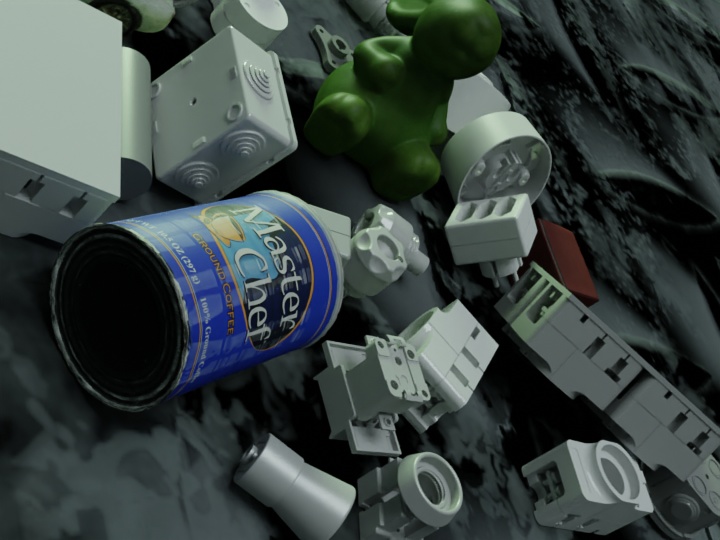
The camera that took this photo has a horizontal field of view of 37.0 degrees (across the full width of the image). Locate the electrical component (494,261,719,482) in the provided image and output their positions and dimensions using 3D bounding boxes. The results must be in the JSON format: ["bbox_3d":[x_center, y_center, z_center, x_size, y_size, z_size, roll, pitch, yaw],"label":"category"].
[{"bbox_3d":[0.201,0.085,0.888,0.186,0.060,0.105,41,6,-15],"label":"electrical component"}]

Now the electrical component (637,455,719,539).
[{"bbox_3d":[0.280,0.189,0.930,0.080,0.051,0.080,30,39,-28],"label":"electrical component"}]

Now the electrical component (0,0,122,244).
[{"bbox_3d":[-0.196,-0.097,0.637,0.089,0.062,0.150,23,43,-35],"label":"electrical component"}]

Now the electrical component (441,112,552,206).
[{"bbox_3d":[0.123,-0.092,0.973,0.099,0.099,0.064,12,44,-43],"label":"electrical component"}]

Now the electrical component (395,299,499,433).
[{"bbox_3d":[0.055,0.066,0.785,0.055,0.050,0.089,48,34,-5],"label":"electrical component"}]

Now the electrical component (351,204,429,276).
[{"bbox_3d":[0.026,-0.019,0.838,0.062,0.043,0.043,36,37,-24],"label":"electrical component"}]

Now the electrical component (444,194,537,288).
[{"bbox_3d":[0.118,-0.019,0.931,0.047,0.066,0.076,-57,134,-54],"label":"electrical component"}]

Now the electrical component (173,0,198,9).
[{"bbox_3d":[-0.146,-0.240,0.835,0.055,0.055,0.047,23,39,-35],"label":"electrical component"}]

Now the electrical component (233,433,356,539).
[{"bbox_3d":[-0.041,0.126,0.628,0.065,0.044,0.044,39,36,-9],"label":"electrical component"}]

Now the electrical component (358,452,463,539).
[{"bbox_3d":[0.031,0.145,0.679,0.048,0.055,0.066,28,41,-31],"label":"electrical component"}]

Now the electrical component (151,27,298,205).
[{"bbox_3d":[-0.097,-0.104,0.726,0.048,0.100,0.099,30,38,-49],"label":"electrical component"}]

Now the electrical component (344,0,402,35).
[{"bbox_3d":[0.019,-0.255,1.050,0.078,0.040,0.040,48,34,-6],"label":"electrical component"}]

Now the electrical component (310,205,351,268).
[{"bbox_3d":[-0.045,-0.004,0.725,0.066,0.047,0.076,17,45,-19],"label":"electrical component"}]

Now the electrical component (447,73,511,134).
[{"bbox_3d":[0.092,-0.161,1.020,0.099,0.064,0.099,37,5,-3],"label":"electrical component"}]

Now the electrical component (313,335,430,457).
[{"bbox_3d":[0.009,0.079,0.709,0.042,0.064,0.081,12,50,-42],"label":"electrical component"}]

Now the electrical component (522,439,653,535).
[{"bbox_3d":[0.179,0.167,0.830,0.089,0.056,0.050,19,46,-39],"label":"electrical component"}]

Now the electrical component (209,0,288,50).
[{"bbox_3d":[-0.089,-0.249,0.890,0.052,0.074,0.138,17,47,-40],"label":"electrical component"}]

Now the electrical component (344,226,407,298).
[{"bbox_3d":[0.000,0.000,0.772,0.043,0.062,0.043,30,39,-29],"label":"electrical component"}]
